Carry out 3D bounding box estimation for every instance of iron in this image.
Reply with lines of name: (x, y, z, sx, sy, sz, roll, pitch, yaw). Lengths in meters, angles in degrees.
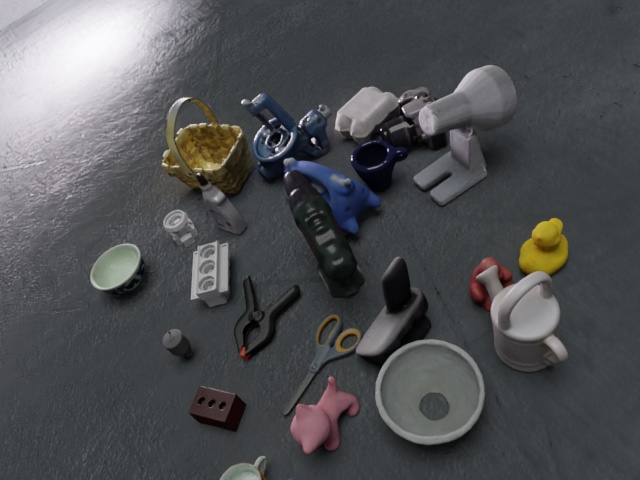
iron: (-0.006, -0.114, 1.194, 0.257, 0.142, 0.119, 26, 66, 34)

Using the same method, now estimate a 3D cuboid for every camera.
camera: (0.196, -0.263, 1.262, 0.136, 0.101, 0.143, -21, 49, 4)

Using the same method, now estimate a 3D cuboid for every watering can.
watering can: (0.304, 0.111, 0.868, 0.172, 0.194, 0.101, 26, 66, 34)

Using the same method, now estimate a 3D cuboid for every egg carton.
egg carton: (0.110, -0.293, 1.337, 0.107, 0.070, 0.150, 31, 69, 36)

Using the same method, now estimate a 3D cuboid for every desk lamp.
desk lamp: (0.276, -0.207, 1.114, 0.203, 0.214, 0.117, -35, 50, -8)

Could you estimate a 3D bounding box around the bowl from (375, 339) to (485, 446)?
bowl: (0.173, 0.245, 0.892, 0.167, 0.075, 0.167, -10, 51, 13)

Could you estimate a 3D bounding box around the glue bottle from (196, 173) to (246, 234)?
glue bottle: (-0.221, -0.081, 1.228, 0.077, 0.173, 0.037, 19, 62, 31)

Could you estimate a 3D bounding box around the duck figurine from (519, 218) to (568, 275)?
duck figurine: (0.386, 0.008, 0.990, 0.077, 0.086, 0.105, 31, 69, 36)

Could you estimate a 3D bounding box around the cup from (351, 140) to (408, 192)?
cup: (0.132, -0.152, 1.203, 0.117, 0.095, 0.091, -12, 51, 11)

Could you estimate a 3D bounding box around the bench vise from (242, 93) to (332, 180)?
bench vise: (-0.082, -0.262, 1.286, 0.121, 0.220, 0.208, 32, 69, 36)

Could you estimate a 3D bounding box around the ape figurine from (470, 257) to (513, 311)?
ape figurine: (0.289, 0.065, 0.977, 0.077, 0.092, 0.076, -16, 50, 8)

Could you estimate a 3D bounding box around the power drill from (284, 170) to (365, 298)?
power drill: (0.010, 0.004, 1.052, 0.075, 0.209, 0.229, -28, 49, -2)

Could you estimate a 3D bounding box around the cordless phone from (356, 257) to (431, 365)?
cordless phone: (0.109, 0.117, 0.942, 0.093, 0.185, 0.148, 21, 63, 32)

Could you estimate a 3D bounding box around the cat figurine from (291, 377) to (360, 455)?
cat figurine: (0.000, 0.278, 0.903, 0.067, 0.118, 0.128, 15, 61, 30)
